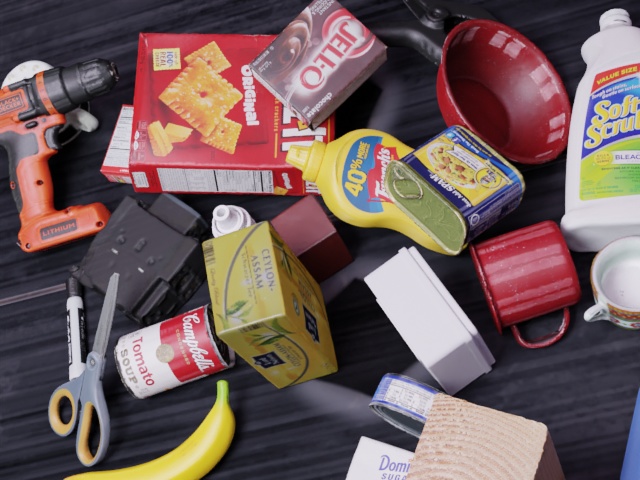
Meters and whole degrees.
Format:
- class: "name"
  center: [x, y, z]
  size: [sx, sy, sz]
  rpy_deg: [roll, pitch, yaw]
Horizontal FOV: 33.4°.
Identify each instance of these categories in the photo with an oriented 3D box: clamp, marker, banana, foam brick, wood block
- class: "clamp"
  center: [0.119, -0.236, 1.141]
  size: [0.210, 0.036, 0.164]
  rpy_deg: [18, 53, 9]
- class: "marker"
  center: [-0.260, 0.092, 1.136]
  size: [0.020, 0.020, 0.121]
  rpy_deg: [-15, 63, 11]
- class: "banana"
  center: [-0.155, 0.215, 1.033]
  size: [0.198, 0.037, 0.070]
  rpy_deg: [-32, 73, 2]
- class: "foam brick"
  center: [-0.007, 0.001, 1.065]
  size: [0.051, 0.078, 0.053]
  rpy_deg: [-32, 61, 0]
- class: "wood block"
  center: [0.137, 0.203, 0.853]
  size: [0.090, 0.206, 0.090]
  rpy_deg: [14, 71, 23]

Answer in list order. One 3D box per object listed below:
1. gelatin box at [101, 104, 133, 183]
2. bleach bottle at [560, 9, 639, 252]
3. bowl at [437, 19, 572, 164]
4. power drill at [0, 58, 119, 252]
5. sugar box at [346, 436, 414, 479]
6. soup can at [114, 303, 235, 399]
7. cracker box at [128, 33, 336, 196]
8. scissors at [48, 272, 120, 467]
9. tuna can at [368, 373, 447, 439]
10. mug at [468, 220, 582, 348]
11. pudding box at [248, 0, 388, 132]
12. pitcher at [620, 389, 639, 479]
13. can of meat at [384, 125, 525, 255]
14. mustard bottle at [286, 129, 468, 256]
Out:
- class: "gelatin box"
  center: [-0.198, -0.107, 1.203]
  size: [0.073, 0.030, 0.089]
  rpy_deg: [7, 69, 22]
- class: "bleach bottle"
  center: [0.283, -0.114, 1.036]
  size: [0.103, 0.068, 0.251]
  rpy_deg: [-4, 63, 17]
- class: "bowl"
  center: [0.171, -0.136, 1.057]
  size: [0.055, 0.161, 0.162]
  rpy_deg: [-38, 47, 51]
- class: "power drill"
  center: [-0.285, -0.091, 1.165]
  size: [0.184, 0.057, 0.187]
  rpy_deg: [-18, 89, 10]
- class: "sugar box"
  center: [0.051, 0.272, 0.941]
  size: [0.093, 0.048, 0.176]
  rpy_deg: [15, 68, 24]
- class: "soup can"
  center: [-0.144, 0.112, 1.064]
  size: [0.102, 0.068, 0.068]
  rpy_deg: [-20, 62, 8]
- class: "cracker box"
  center: [-0.089, -0.135, 1.129]
  size: [0.213, 0.072, 0.164]
  rpy_deg: [1, 66, 1]
- class: "scissors"
  center: [-0.235, 0.124, 1.063]
  size: [0.096, 0.016, 0.202]
  rpy_deg: [10, 101, 38]
- class: "tuna can"
  center: [0.089, 0.153, 0.960]
  size: [0.086, 0.086, 0.033]
  rpy_deg: [20, 72, 24]
- class: "mug"
  center: [0.193, 0.042, 0.983]
  size: [0.081, 0.093, 0.117]
  rpy_deg: [-19, 94, 6]
- class: "pudding box"
  center: [-0.001, -0.180, 1.074]
  size: [0.113, 0.039, 0.090]
  rpy_deg: [-45, 77, -2]
- class: "pitcher"
  center: [0.301, 0.236, 0.842]
  size: [0.145, 0.149, 0.242]
  rpy_deg: [0, 62, 34]
- class: "can of meat"
  center: [0.124, -0.049, 0.976]
  size: [0.083, 0.057, 0.102]
  rpy_deg: [-34, 63, -25]
- class: "mustard bottle"
  center: [0.060, -0.056, 1.041]
  size: [0.191, 0.058, 0.096]
  rpy_deg: [17, 75, -2]
